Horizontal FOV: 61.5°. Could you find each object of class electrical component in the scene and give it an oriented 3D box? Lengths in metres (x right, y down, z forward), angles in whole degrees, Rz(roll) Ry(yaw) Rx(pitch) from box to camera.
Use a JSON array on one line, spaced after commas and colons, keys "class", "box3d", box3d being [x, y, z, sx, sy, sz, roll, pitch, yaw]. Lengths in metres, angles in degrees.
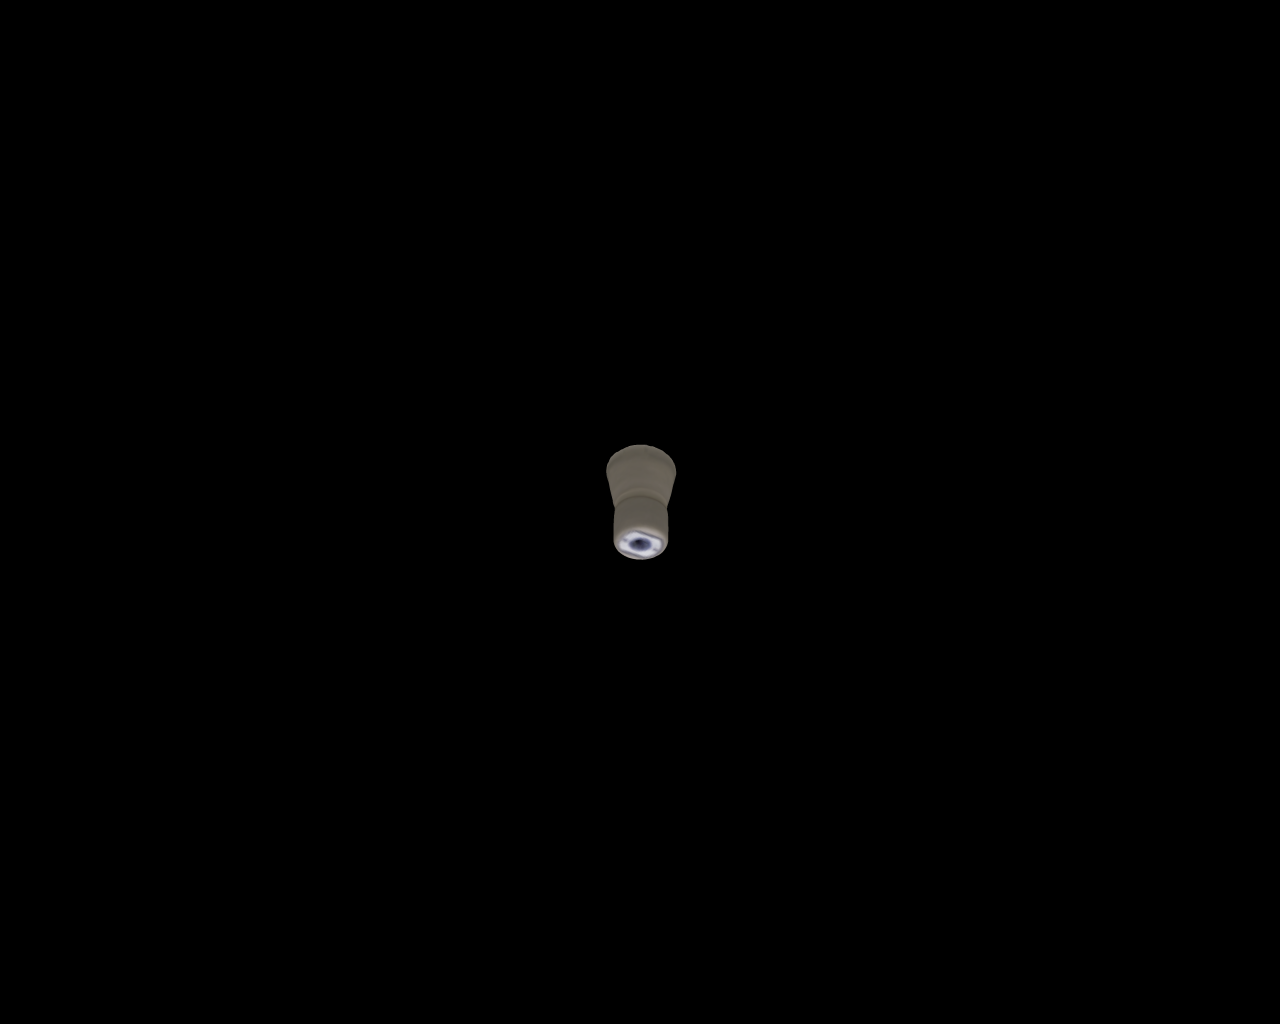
[{"class": "electrical component", "box3d": [0.001, -0.003, 0.650, 0.044, 0.065, 0.044, 0, -41, 0]}]
